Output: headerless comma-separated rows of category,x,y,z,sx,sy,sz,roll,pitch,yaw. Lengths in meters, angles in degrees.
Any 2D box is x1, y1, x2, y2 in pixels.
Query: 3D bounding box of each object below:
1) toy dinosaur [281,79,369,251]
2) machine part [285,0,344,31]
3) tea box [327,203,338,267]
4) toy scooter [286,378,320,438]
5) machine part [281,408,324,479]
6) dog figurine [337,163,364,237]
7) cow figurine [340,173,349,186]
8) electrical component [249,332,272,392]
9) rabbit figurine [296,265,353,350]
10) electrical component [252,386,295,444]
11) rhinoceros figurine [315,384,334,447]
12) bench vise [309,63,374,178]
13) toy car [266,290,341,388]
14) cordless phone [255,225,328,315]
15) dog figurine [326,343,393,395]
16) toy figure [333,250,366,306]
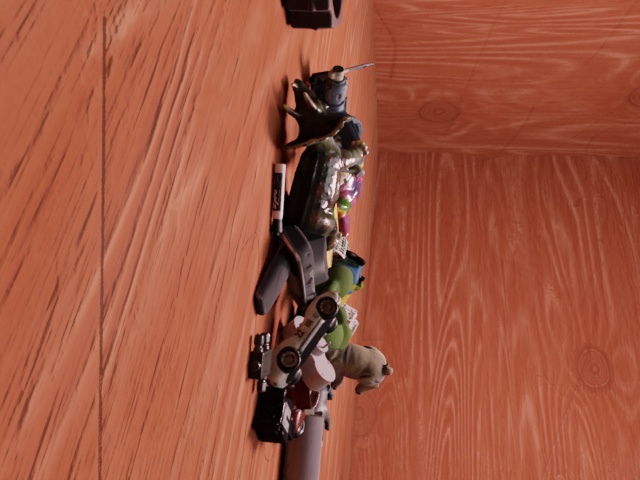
toy dinosaur,-0.014,-0.084,0.991,0.192,0.131,0.404,-12,113,-63
machine part,-0.009,-0.485,0.958,0.201,0.087,0.201,-69,162,-62
tea box,-0.002,-0.004,1.200,0.170,0.068,0.098,-78,166,-48
toy scooter,-0.040,0.276,1.040,0.184,0.075,0.135,-72,161,-45
machine part,-0.037,0.440,1.090,0.079,0.079,0.243,62,33,-73
dog figurine,0.043,-0.112,1.348,0.191,0.109,0.219,81,17,-54
cow figurine,0.014,-0.134,1.236,0.098,0.068,0.167,-53,-177,23
electrical component,-0.093,0.191,0.834,0.063,0.021,0.094,24,70,-80
rabbit figurine,0.006,0.125,1.109,0.159,0.121,0.170,35,75,-62
electrical component,-0.074,0.299,0.901,0.119,0.048,0.075,80,16,-56
rhinoceros figurine,-0.012,0.405,1.245,0.112,0.073,0.190,84,12,-49
bench vise,0.047,-0.243,1.148,0.241,0.129,0.223,68,-30,30
toy car,-0.026,0.172,0.937,0.202,0.056,0.073,-51,159,-27
cordless phone,-0.057,0.079,0.916,0.184,0.089,0.146,-61,156,-45
dog figurine,0.060,0.257,1.218,0.190,0.172,0.121,58,27,-44
toy figure,0.040,0.110,1.220,0.089,0.082,0.180,29,98,-48
